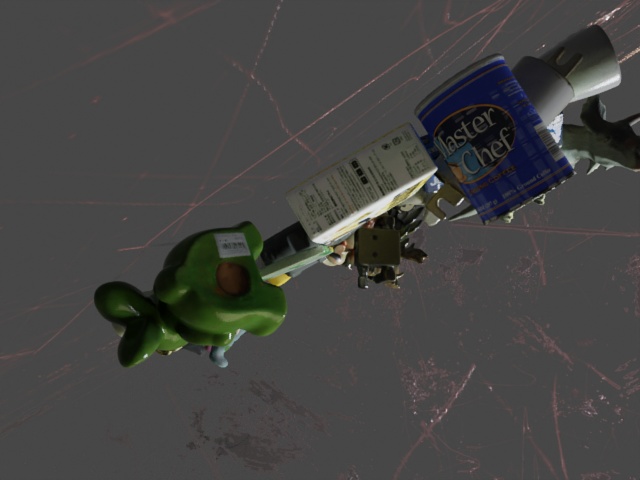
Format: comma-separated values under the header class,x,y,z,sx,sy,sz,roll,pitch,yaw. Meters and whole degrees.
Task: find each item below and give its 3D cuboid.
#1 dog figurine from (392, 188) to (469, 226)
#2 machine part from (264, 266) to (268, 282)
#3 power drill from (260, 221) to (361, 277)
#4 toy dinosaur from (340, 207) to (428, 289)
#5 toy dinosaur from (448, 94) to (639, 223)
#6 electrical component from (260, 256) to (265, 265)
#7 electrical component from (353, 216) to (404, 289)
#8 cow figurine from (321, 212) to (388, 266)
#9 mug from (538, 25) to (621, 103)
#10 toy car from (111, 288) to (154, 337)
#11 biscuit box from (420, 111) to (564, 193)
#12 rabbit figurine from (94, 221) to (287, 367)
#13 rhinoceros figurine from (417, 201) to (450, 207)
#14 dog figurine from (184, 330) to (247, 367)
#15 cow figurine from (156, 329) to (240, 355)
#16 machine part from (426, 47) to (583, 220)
class,x,y,z,sx,sy,sz,roll,pitch,yaw
dog figurine,0.183,-0.117,0.910,0.172,0.121,0.191,-31,-168,3
machine part,-0.173,0.084,0.930,0.179,0.056,0.179,-29,177,-2
power drill,-0.002,-0.003,0.951,0.232,0.086,0.207,-28,180,-18
toy dinosaur,0.138,-0.005,1.209,0.198,0.105,0.472,-58,-164,-3
toy dinosaur,0.373,-0.133,0.931,0.192,0.131,0.405,-32,-177,-18
electrical component,-0.091,0.028,1.082,0.063,0.021,0.094,-27,176,-42
electrical component,0.084,0.017,0.755,0.078,0.102,0.045,-3,168,-10
cow figurine,0.062,-0.018,1.119,0.195,0.085,0.127,-49,-156,31
mug,0.310,-0.214,0.690,0.107,0.080,0.109,-22,-164,16
toy car,-0.171,0.064,0.676,0.202,0.056,0.073,-33,170,13
biscuit box,0.225,-0.132,0.738,0.203,0.063,0.059,-21,135,2
rabbit figurine,-0.140,0.076,0.554,0.159,0.121,0.170,-17,165,-47
rhinoceros figurine,0.259,-0.126,1.138,0.073,0.112,0.190,-24,-179,-43
dog figurine,-0.206,0.144,1.160,0.219,0.191,0.108,-59,-162,-6
cow figurine,-0.162,0.105,0.750,0.167,0.068,0.098,-20,-147,28
machine part,0.212,-0.126,0.637,0.243,0.079,0.079,-51,173,9
